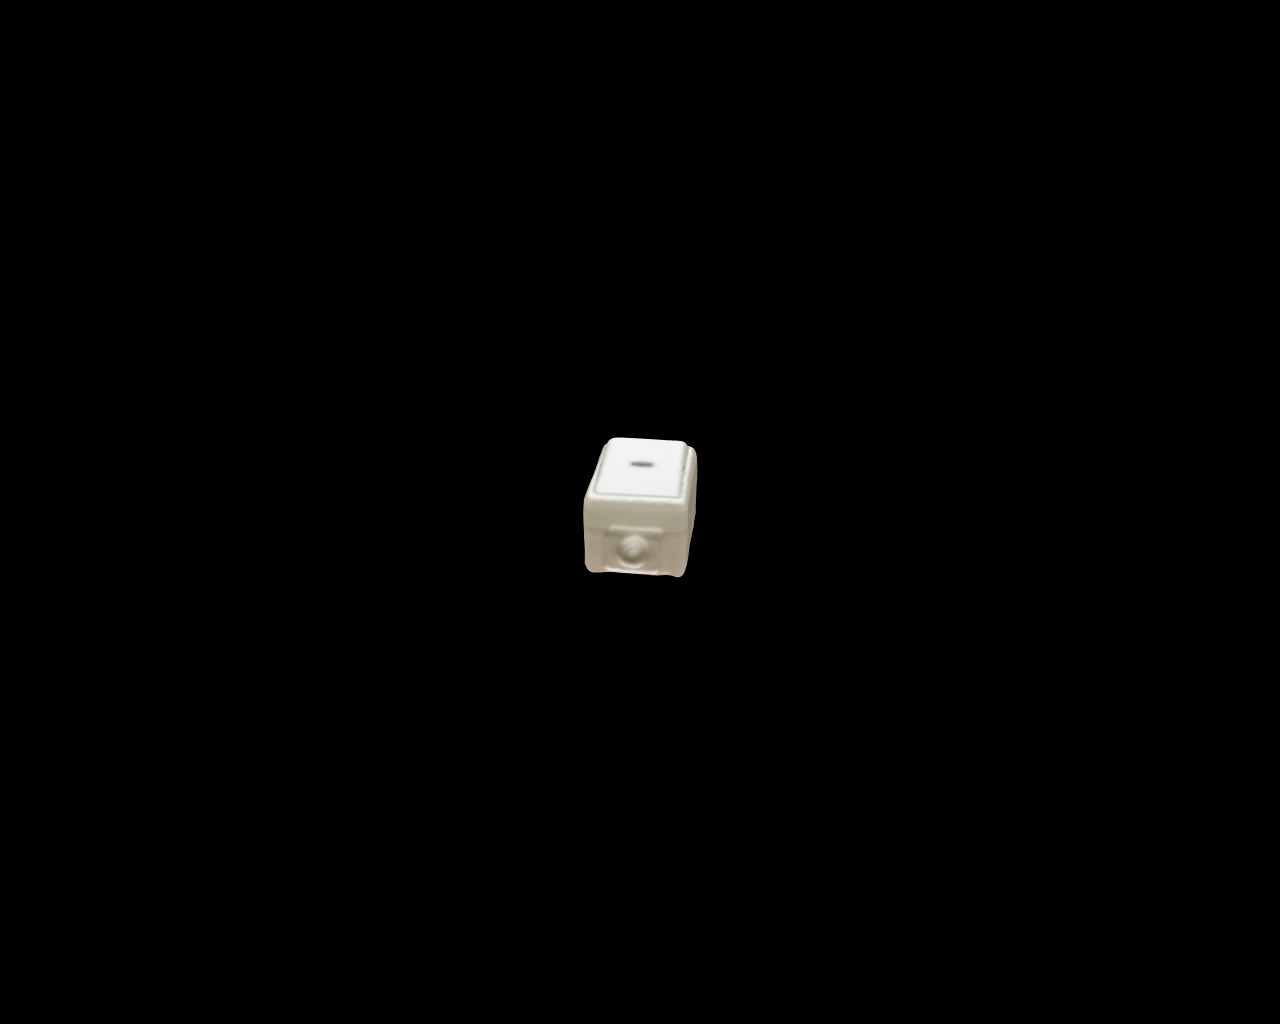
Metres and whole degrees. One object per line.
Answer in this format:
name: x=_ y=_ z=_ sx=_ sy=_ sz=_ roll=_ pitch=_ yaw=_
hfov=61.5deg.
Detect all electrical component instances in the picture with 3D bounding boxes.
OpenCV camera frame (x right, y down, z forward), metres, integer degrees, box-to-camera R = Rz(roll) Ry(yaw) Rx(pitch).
electrical component: x=0.001 y=-0.003 z=0.650 sx=0.062 sy=0.061 sz=0.096 roll=4 pitch=30 yaw=7
